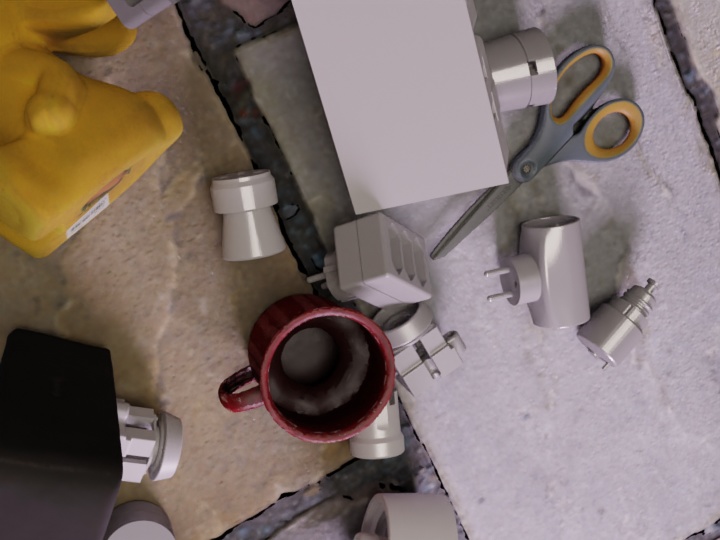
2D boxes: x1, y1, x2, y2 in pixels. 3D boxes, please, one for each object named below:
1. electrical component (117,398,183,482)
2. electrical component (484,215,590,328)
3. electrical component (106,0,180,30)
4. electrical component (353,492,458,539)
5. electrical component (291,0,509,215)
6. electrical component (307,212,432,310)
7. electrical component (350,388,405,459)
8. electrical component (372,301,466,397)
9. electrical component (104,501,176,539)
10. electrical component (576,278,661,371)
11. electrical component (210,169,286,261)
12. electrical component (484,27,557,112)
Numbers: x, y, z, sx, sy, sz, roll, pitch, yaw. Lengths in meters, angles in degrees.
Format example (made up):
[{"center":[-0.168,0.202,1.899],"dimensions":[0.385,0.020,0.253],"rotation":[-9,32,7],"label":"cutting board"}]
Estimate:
[{"center":[-0.154,0.118,0.735],"dimensions":[0.055,0.048,0.066],"rotation":[11,123,-22],"label":"electrical component"},{"center":[0.130,0.005,0.802],"dimensions":[0.079,0.043,0.077],"rotation":[-12,103,-14],"label":"electrical component"},{"center":[-0.097,-0.235,0.643],"dimensions":[0.105,0.060,0.186],"rotation":[56,50,-17],"label":"electrical component"},{"center":[0.026,0.213,0.778],"dimensions":[0.060,0.108,0.108],"rotation":[8,97,-12],"label":"electrical component"},{"center":[0.027,-0.142,0.706],"dimensions":[0.105,0.060,0.186],"rotation":[-11,113,15],"label":"electrical component"},{"center":[0.000,0.000,0.754],"dimensions":[0.066,0.077,0.047],"rotation":[26,52,-56],"label":"electrical component"},{"center":[0.012,0.111,0.789],"dimensions":[0.040,0.040,0.046],"rotation":[-5,95,-16],"label":"electrical component"},{"center":[0.038,0.053,0.783],"dimensions":[0.066,0.048,0.055],"rotation":[-35,115,-8],"label":"electrical component"},{"center":[-0.179,0.229,0.736],"dimensions":[0.052,0.074,0.138],"rotation":[42,87,-19],"label":"electrical component"},{"center":[0.203,0.039,0.831],"dimensions":[0.040,0.040,0.078],"rotation":[43,86,-19],"label":"electrical component"},{"center":[-0.077,-0.038,0.733],"dimensions":[0.045,0.045,0.055],"rotation":[-12,103,-14],"label":"electrical component"},{"center":[0.107,-0.140,0.764],"dimensions":[0.047,0.055,0.055],"rotation":[-15,104,-10],"label":"electrical component"}]
